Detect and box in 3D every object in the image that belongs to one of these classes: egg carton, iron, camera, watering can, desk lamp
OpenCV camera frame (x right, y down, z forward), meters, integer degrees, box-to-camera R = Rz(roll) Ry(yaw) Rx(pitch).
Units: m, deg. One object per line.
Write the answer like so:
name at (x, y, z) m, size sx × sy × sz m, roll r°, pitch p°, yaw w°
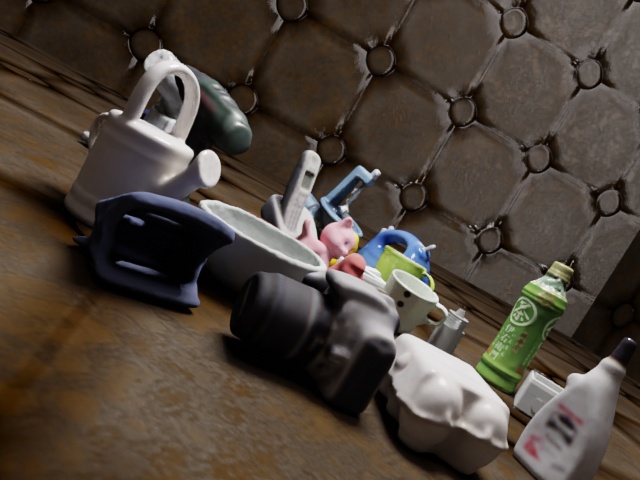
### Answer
egg carton at (0.110, 0.149, 0.545) m, size 0.107 × 0.069 × 0.150 m, roll 28°, pitch 7°, yaw -11°
iron at (0.161, 0.035, 1.287) m, size 0.119 × 0.141 × 0.257 m, roll 25°, pitch 8°, yaw -30°
camera at (-0.007, 0.068, 0.527) m, size 0.137 × 0.101 × 0.143 m, roll 27°, pitch 7°, yaw -20°
watering can at (-0.184, -0.099, 0.628) m, size 0.173 × 0.194 × 0.101 m, roll 30°, pitch 7°, yaw 2°
desk lamp at (-0.289, -0.228, 1.053) m, size 0.117 × 0.213 × 0.204 m, roll 32°, pitch 7°, yaw 22°

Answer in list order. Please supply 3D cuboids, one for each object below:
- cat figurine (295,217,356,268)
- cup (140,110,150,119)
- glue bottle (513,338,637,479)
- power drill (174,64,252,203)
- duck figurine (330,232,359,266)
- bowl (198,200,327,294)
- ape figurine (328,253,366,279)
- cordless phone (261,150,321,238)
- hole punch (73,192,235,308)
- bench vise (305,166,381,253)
cat figurine at (0.009, 0.004, 0.991) m, size 0.128 × 0.117 × 0.067 m, roll 24°, pitch 8°, yaw -37°
cup at (-0.353, -0.216, 1.197) m, size 0.117 × 0.095 × 0.092 m, roll 34°, pitch 8°, yaw 33°
glue bottle at (0.273, 0.175, 0.591) m, size 0.037 × 0.173 × 0.078 m, roll 25°, pitch 8°, yaw -34°
power drill at (-0.208, -0.159, 0.907) m, size 0.228 × 0.208 × 0.076 m, roll 35°, pitch 9°, yaw 38°
duck figurine at (0.046, 0.022, 1.142) m, size 0.078 × 0.086 × 0.104 m, roll 28°, pitch 7°, yaw -11°
bowl at (-0.080, 0.023, 0.668) m, size 0.167 × 0.074 × 0.167 m, roll 29°, pitch 7°, yaw -3°
ape figurine at (0.029, 0.060, 0.775) m, size 0.078 × 0.092 × 0.076 m, roll 27°, pitch 7°, yaw -20°
cordless phone at (-0.031, -0.069, 1.070) m, size 0.094 × 0.185 × 0.148 m, roll 32°, pitch 7°, yaw 24°
hole punch at (-0.148, -0.005, 0.517) m, size 0.109 × 0.091 × 0.100 m, roll 24°, pitch 9°, yaw -38°
bench vise at (0.024, -0.081, 1.240) m, size 0.207 × 0.219 × 0.122 m, roll 31°, pitch 7°, yaw 13°
